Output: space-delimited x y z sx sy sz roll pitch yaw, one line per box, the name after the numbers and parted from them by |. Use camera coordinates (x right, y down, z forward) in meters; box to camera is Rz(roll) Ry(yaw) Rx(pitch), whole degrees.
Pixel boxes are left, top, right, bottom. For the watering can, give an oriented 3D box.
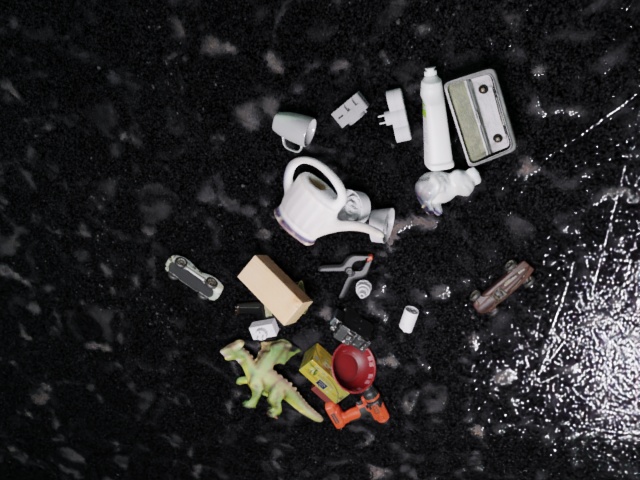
0.004 -0.072 1.427 0.351 0.105 0.220 48 120 19 | watering can

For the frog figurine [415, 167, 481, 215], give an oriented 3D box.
0.333 -0.147 1.354 0.136 0.125 0.157 22 120 -44 | frog figurine

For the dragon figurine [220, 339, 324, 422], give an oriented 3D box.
-0.142 0.446 1.710 0.409 0.124 0.240 20 106 -7 | dragon figurine
